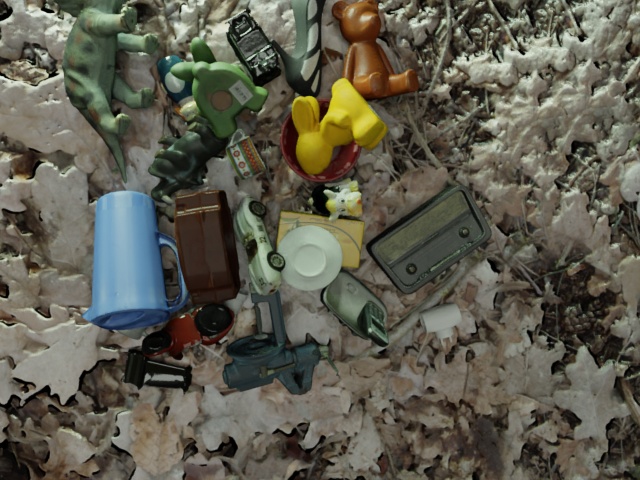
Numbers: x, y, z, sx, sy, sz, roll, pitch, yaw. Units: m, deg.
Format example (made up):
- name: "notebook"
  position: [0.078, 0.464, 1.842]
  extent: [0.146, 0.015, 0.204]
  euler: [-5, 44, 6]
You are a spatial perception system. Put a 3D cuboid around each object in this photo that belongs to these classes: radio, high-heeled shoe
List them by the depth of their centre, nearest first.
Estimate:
- name: "high-heeled shoe"
  position: [-0.001, -0.406, 1.049]
  extent: [0.145, 0.086, 0.248]
  euler: [40, 77, -34]
- name: "radio"
  position: [0.221, 0.001, 1.091]
  extent: [0.229, 0.073, 0.131]
  euler: [-34, 96, 0]

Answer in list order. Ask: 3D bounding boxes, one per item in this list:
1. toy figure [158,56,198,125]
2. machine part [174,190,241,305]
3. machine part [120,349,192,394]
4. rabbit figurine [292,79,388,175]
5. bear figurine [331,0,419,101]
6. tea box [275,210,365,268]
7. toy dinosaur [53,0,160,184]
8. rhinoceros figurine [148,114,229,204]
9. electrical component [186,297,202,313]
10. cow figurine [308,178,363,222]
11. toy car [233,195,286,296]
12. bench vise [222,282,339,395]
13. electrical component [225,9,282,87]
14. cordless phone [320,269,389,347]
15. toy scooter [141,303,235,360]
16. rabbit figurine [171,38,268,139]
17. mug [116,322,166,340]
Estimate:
- name: "toy figure"
  position: [-0.262, -0.276, 1.042]
  extent: [0.064, 0.058, 0.154]
  euler: [-20, 100, 36]
- name: "machine part"
  position: [-0.207, 0.010, 0.996]
  extent: [0.087, 0.201, 0.201]
  euler: [-7, 96, -3]
- name: "machine part"
  position: [-0.330, 0.269, 1.094]
  extent: [0.139, 0.039, 0.084]
  euler: [15, 89, -4]
- name: "rabbit figurine"
  position: [0.017, -0.200, 0.986]
  extent: [0.162, 0.122, 0.173]
  euler: [45, 109, -4]
- name: "bear figurine"
  position: [0.101, -0.368, 1.027]
  extent: [0.120, 0.132, 0.195]
  euler: [-11, 101, -29]
- name: "tea box"
  position: [-0.002, -0.003, 1.077]
  extent: [0.170, 0.068, 0.098]
  euler: [5, 95, -6]
- name: "toy dinosaur"
  position: [-0.414, -0.322, 0.999]
  extent: [0.192, 0.131, 0.404]
  euler: [19, 104, 17]
- name: "rhinoceros figurine"
  position: [-0.260, -0.151, 1.029]
  extent: [0.190, 0.073, 0.112]
  euler: [-42, 125, 11]
- name: "electrical component"
  position: [-0.242, 0.113, 1.093]
  extent: [0.094, 0.021, 0.063]
  euler: [-34, 96, 0]
- name: "cow figurine"
  position: [0.028, -0.076, 1.024]
  extent: [0.098, 0.167, 0.068]
  euler: [-7, 101, -5]
- name: "toy car"
  position: [-0.122, 0.008, 1.034]
  extent: [0.056, 0.073, 0.202]
  euler: [-7, 64, -35]
- name: "bench vise"
  position: [-0.090, 0.195, 1.066]
  extent: [0.224, 0.129, 0.240]
  euler: [-9, 100, -6]
- name: "electrical component"
  position: [-0.124, -0.350, 1.004]
  extent: [0.058, 0.134, 0.114]
  euler: [-30, 98, -3]
- name: "cordless phone"
  position: [0.069, 0.141, 1.038]
  extent: [0.146, 0.184, 0.089]
  euler: [42, 95, -7]
- name: "toy scooter"
  position: [-0.257, 0.189, 1.061]
  extent: [0.184, 0.135, 0.075]
  euler: [-21, 70, -19]
- name: "rabbit figurine"
  position: [-0.193, -0.279, 0.984]
  extent: [0.159, 0.170, 0.121]
  euler: [37, 102, -25]
- name: "mug"
  position: [-0.352, 0.137, 1.059]
  extent: [0.110, 0.081, 0.107]
  euler: [30, 84, 2]
